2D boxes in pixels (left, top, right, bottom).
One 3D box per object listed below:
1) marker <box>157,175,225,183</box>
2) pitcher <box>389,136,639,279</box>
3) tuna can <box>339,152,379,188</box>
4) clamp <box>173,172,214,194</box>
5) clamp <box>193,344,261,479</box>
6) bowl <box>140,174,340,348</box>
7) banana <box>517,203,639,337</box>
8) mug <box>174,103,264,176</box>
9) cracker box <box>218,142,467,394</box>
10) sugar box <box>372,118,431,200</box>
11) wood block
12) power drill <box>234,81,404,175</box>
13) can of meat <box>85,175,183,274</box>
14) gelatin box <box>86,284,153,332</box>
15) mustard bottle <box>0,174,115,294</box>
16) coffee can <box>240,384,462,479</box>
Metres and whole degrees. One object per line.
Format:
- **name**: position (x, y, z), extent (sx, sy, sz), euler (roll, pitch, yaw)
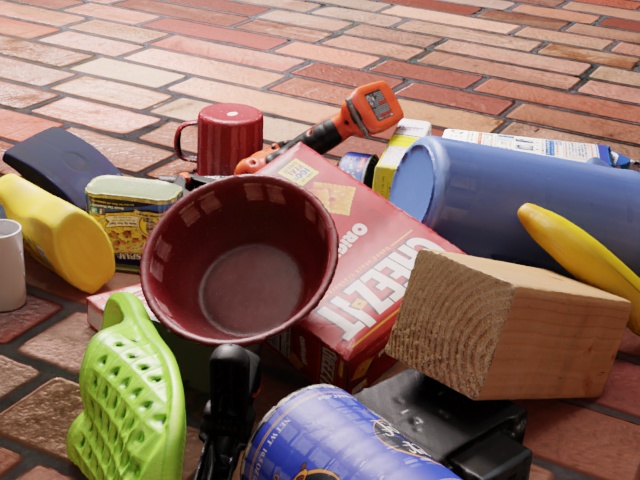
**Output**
- **marker**: position (-0.139, -0.068, 1.287), extent (0.121, 0.020, 0.020), euler (0, 25, -6)
- **pitcher**: position (0.195, -0.016, 1.028), extent (0.242, 0.145, 0.149), euler (10, 18, -21)
- **tuna can**: position (0.042, -0.056, 1.204), extent (0.034, 0.086, 0.086), euler (9, 26, 16)
- **clamp**: position (-0.130, -0.035, 1.196), extent (0.120, 0.039, 0.172), euler (-9, 22, -36)
- **clamp**: position (-0.064, 0.123, 0.753), extent (0.036, 0.165, 0.210), euler (13, 16, 1)
- **bowl**: position (-0.060, 0.026, 0.862), extent (0.162, 0.055, 0.162), euler (-5, 57, 7)
- **banana**: position (0.255, 0.038, 0.957), extent (0.037, 0.197, 0.070), euler (-52, 19, -11)
- **mug**: position (-0.124, -0.122, 1.330), extent (0.117, 0.081, 0.093), euler (4, 25, 1)
- **cracker box**: position (0.001, 0.021, 0.947), extent (0.214, 0.072, 0.164), euler (36, 55, 28)
- **sugar box**: position (0.095, -0.070, 1.231), extent (0.048, 0.093, 0.176), euler (10, 26, 12)
- **wood block**: position (0.157, 0.070, 0.857), extent (0.091, 0.090, 0.205), euler (24, 9, 39)
- **power drill**: position (0.005, -0.119, 1.270), extent (0.188, 0.057, 0.184), euler (-30, 3, 28)
- **can of meat**: position (-0.189, -0.016, 1.093), extent (0.102, 0.084, 0.057), euler (6, 25, 8)
- **gelatin box**: position (-0.161, 0.072, 0.972), extent (0.073, 0.030, 0.089), euler (-15, 31, -36)
- **mustard bottle**: position (-0.287, -0.018, 1.073), extent (0.192, 0.096, 0.058), euler (25, 60, 40)
- **coffee can**: position (0.028, 0.171, 0.696), extent (0.102, 0.103, 0.140), euler (-16, 31, -34)
